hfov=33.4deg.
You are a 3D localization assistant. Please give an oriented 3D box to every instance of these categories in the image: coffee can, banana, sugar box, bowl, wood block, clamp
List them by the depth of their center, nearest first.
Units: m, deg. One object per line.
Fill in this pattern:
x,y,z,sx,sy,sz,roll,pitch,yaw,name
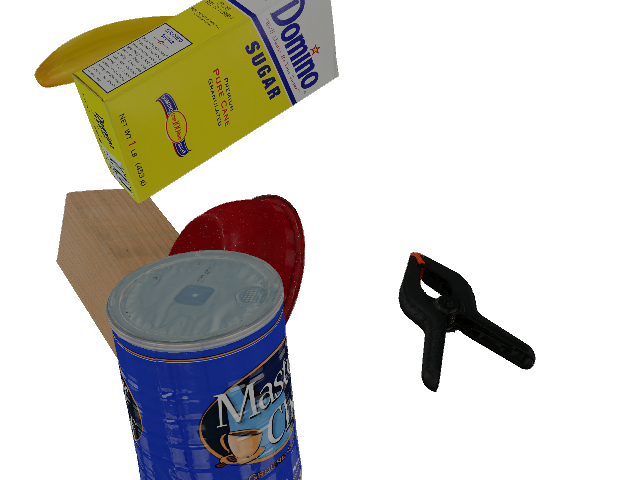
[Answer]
-0.068,0.091,0.649,0.103,0.140,0.103,-4,28,2,coffee can
-0.069,-0.109,0.707,0.176,0.093,0.048,-34,53,-19,sugar box
-0.083,0.030,0.872,0.055,0.162,0.162,22,-13,-34,bowl
-0.148,-0.165,0.932,0.197,0.069,0.037,0,-33,-4,banana
-0.182,0.038,1.070,0.090,0.091,0.206,-5,35,-34,wood block
0.139,0.078,1.078,0.120,0.171,0.039,1,-45,-19,clamp
